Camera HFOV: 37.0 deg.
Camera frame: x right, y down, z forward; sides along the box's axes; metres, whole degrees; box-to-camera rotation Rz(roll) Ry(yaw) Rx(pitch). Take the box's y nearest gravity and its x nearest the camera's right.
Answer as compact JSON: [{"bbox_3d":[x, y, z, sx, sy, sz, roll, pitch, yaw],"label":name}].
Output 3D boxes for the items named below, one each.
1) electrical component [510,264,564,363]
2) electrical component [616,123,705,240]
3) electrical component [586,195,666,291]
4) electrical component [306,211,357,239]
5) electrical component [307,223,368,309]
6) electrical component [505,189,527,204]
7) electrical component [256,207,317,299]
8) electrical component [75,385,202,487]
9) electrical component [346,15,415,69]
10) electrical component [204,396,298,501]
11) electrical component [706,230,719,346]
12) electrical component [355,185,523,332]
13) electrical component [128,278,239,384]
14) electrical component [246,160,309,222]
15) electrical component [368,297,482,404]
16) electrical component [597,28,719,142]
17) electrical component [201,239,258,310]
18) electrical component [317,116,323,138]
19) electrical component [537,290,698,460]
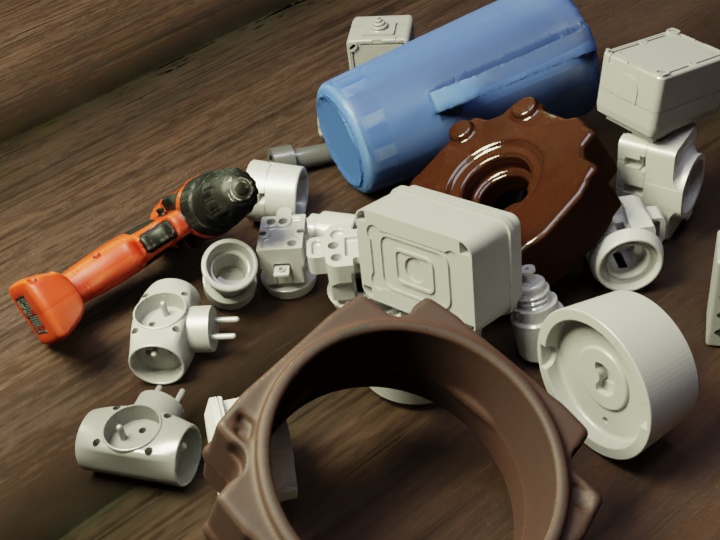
[{"bbox_3d":[0.131,0.032,0.794,0.040,0.078,0.040,-14,28,7],"label":"electrical component"},{"bbox_3d":[0.247,-0.076,0.885,0.056,0.089,0.050,19,48,29],"label":"electrical component"},{"bbox_3d":[0.206,-0.020,0.852,0.078,0.058,0.057,-8,37,1],"label":"electrical component"},{"bbox_3d":[-0.032,-0.030,0.918,0.078,0.040,0.040,8,43,18],"label":"electrical component"},{"bbox_3d":[0.000,0.000,0.864,0.078,0.057,0.058,-6,40,2],"label":"electrical component"},{"bbox_3d":[0.139,-0.078,0.945,0.044,0.044,0.065,-22,38,-16],"label":"electrical component"},{"bbox_3d":[-0.061,-0.010,0.886,0.048,0.055,0.066,-3,40,5],"label":"electrical component"},{"bbox_3d":[-0.150,0.112,0.768,0.077,0.044,0.079,6,43,16],"label":"electrical component"},{"bbox_3d":[0.024,-0.215,1.080,0.062,0.096,0.061,0,41,10],"label":"electrical component"},{"bbox_3d":[-0.074,0.121,0.719,0.051,0.080,0.080,-10,40,-11],"label":"electrical component"},{"bbox_3d":[0.284,0.003,0.792,0.047,0.083,0.075,5,42,15],"label":"electrical component"},{"bbox_3d":[0.058,-0.010,0.776,0.113,0.078,0.057,21,38,41],"label":"electrical component"},{"bbox_3d":[-0.135,0.046,0.843,0.079,0.044,0.077,-3,41,6],"label":"electrical component"},{"bbox_3d":[-0.074,-0.069,0.961,0.047,0.055,0.055,5,42,10],"label":"electrical component"},{"bbox_3d":[0.042,0.050,0.793,0.099,0.064,0.099,-5,40,4],"label":"electrical component"},{"bbox_3d":[0.244,-0.148,0.856,0.096,0.061,0.062,-22,41,-29],"label":"electrical component"},{"bbox_3d":[-0.105,0.005,0.868,0.045,0.055,0.045,2,70,-6],"label":"electrical component"},{"bbox_3d":[-0.010,-0.146,1.054,0.061,0.035,0.035,-2,41,3],"label":"electrical component"},{"bbox_3d":[0.178,0.065,0.723,0.060,0.108,0.108,-22,42,-25],"label":"electrical component"}]
